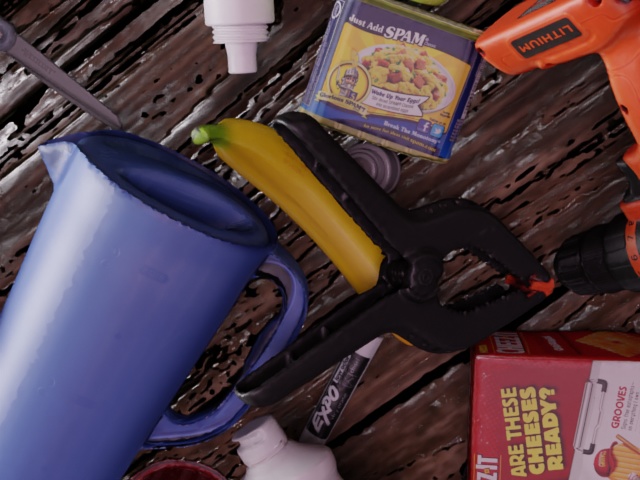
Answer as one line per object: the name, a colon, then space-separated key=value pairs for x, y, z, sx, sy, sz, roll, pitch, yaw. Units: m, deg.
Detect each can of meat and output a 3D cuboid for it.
can of meat: x=0.046 y=-0.101 z=0.646 sx=0.102 sy=0.057 sz=0.084 roll=19 pitch=103 yaw=0

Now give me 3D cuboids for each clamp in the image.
clamp: x=0.046 y=0.028 z=0.630 sx=0.209 sy=0.036 sz=0.164 roll=14 pitch=92 yaw=-29

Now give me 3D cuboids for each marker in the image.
marker: x=0.006 y=0.112 z=0.708 sx=0.020 sy=0.020 sz=0.121 roll=27 pitch=101 yaw=-1

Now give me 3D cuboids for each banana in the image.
banana: x=-0.003 y=-0.013 z=0.661 sx=0.197 sy=0.069 sz=0.037 roll=42 pitch=128 yaw=-19

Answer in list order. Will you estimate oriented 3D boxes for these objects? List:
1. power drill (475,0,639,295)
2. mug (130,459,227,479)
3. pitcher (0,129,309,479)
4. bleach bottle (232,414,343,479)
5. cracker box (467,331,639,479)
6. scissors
power drill: x=0.168 y=-0.054 z=0.596 sx=0.187 sy=0.057 sz=0.185 roll=54 pitch=144 yaw=-12
mug: x=-0.087 y=0.202 z=0.702 sx=0.117 sy=0.081 sz=0.093 roll=-5 pitch=100 yaw=6
pitcher: x=-0.129 y=0.068 z=0.660 sx=0.149 sy=0.144 sz=0.243 roll=42 pitch=109 yaw=37
bleach bottle: x=0.032 y=0.215 z=0.660 sx=0.103 sy=0.068 sz=0.251 roll=-30 pitch=97 yaw=23
cracker box: x=0.200 y=0.144 z=0.673 sx=0.214 sy=0.072 sz=0.164 roll=1 pitch=100 yaw=5
scissors: x=-0.203 y=-0.152 z=0.677 sx=0.201 sy=0.016 sz=0.096 roll=23 pitch=102 yaw=0
